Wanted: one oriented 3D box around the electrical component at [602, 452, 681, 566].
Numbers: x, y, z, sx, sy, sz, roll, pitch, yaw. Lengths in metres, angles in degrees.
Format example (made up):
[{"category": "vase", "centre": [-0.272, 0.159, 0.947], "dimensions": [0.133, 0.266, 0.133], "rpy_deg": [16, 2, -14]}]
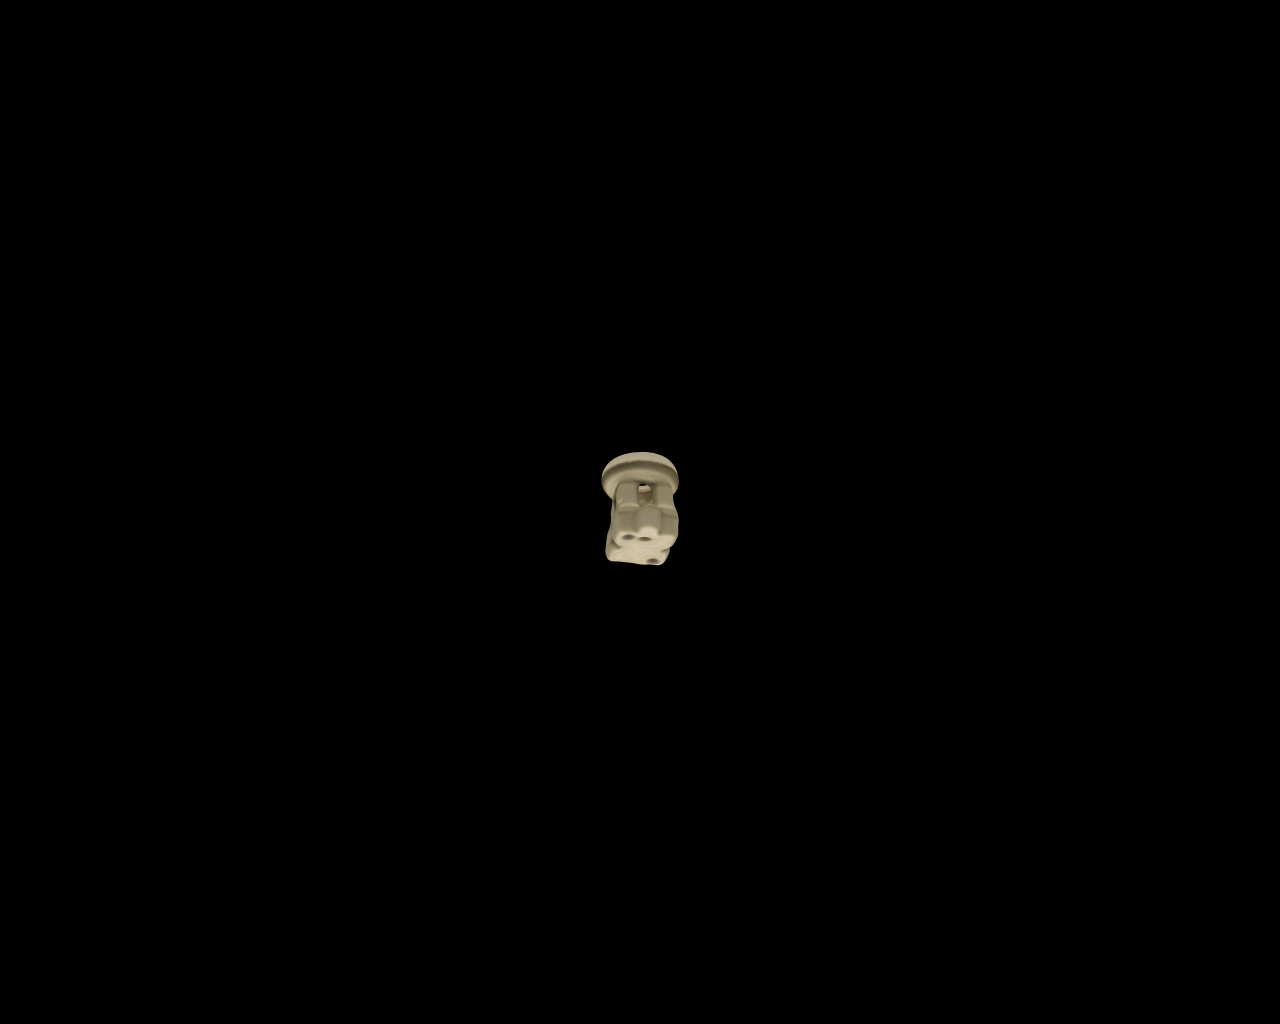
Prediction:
[{"category": "electrical component", "centre": [0.001, -0.003, 0.650], "dimensions": [0.048, 0.055, 0.066], "rpy_deg": [5, -28, -10]}]
